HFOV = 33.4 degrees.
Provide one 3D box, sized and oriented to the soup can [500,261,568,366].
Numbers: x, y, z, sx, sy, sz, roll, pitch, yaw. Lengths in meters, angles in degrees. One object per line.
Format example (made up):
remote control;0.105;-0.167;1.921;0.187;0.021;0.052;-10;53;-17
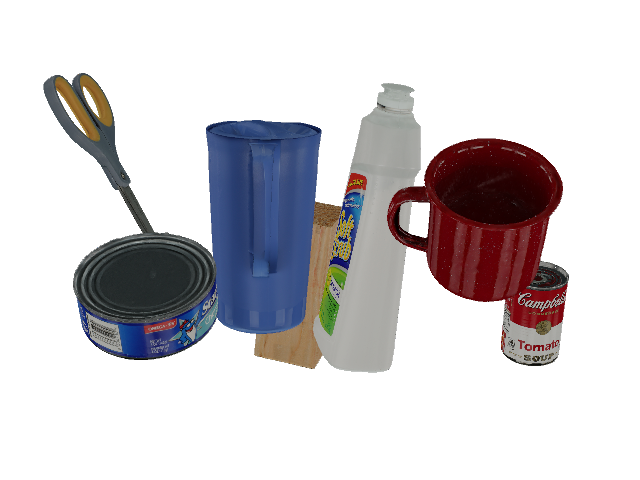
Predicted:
soup can;0.243;0.083;1.216;0.068;0.102;0.068;1;25;0

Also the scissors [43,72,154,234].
scissors;-0.187;-0.073;0.988;0.016;0.201;0.096;-23;28;19

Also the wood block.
wood block;-0.028;0.056;1.454;0.090;0.206;0.090;11;21;11

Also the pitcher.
pitcher;-0.068;-0.016;1.247;0.145;0.243;0.148;14;20;39

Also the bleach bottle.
bleach bottle;0.046;-0.015;0.946;0.068;0.251;0.102;4;20;-12

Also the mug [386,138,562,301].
mug;0.105;-0.012;0.750;0.117;0.081;0.093;2;45;3

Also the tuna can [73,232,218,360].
tuna can;-0.105;0.033;0.649;0.086;0.034;0.086;-1;36;0
